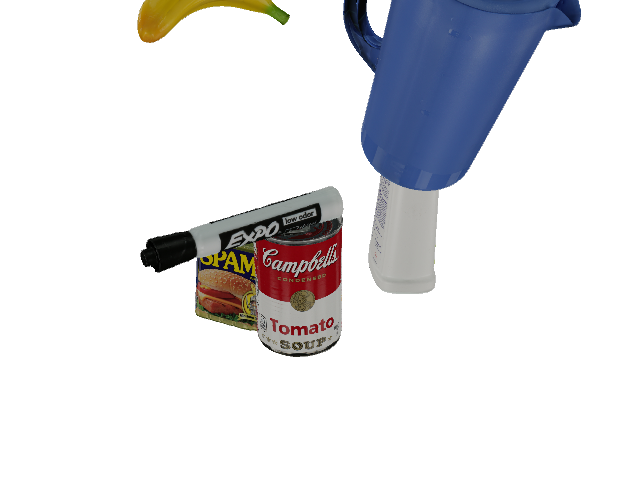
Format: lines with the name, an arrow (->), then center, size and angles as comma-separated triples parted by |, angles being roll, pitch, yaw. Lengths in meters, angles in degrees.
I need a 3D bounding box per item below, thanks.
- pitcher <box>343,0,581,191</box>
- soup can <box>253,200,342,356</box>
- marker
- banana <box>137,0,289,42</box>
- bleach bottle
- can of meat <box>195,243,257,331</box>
pitcher -> 0.100, -0.159, 0.907 | 0.144, 0.149, 0.243 | -9, -32, -19
soup can -> -0.017, 0.029, 0.814 | 0.068, 0.102, 0.068 | 0, 29, 0
marker -> -0.043, -0.007, 0.594 | 0.120, 0.020, 0.020 | -17, 8, -26
banana -> -0.108, -0.226, 1.002 | 0.197, 0.070, 0.037 | -22, -28, -47
bleach bottle -> 0.096, -0.076, 1.128 | 0.068, 0.251, 0.102 | 0, 26, -9
can of meat -> -0.073, 0.035, 1.019 | 0.102, 0.084, 0.057 | 13, 18, 31
